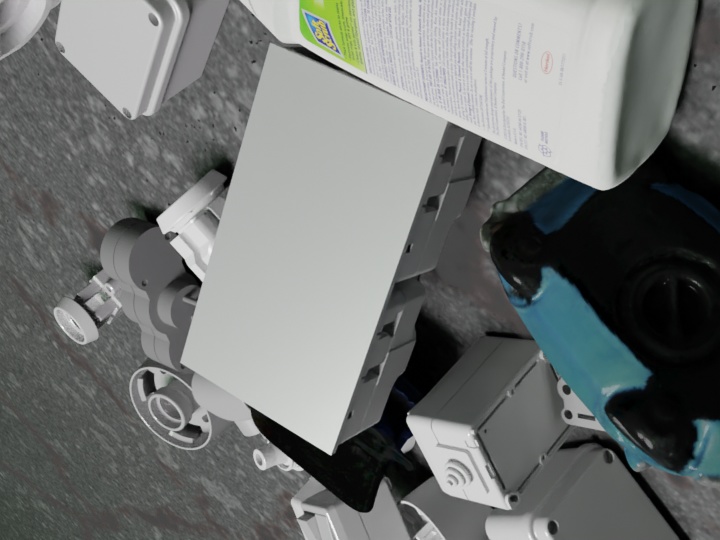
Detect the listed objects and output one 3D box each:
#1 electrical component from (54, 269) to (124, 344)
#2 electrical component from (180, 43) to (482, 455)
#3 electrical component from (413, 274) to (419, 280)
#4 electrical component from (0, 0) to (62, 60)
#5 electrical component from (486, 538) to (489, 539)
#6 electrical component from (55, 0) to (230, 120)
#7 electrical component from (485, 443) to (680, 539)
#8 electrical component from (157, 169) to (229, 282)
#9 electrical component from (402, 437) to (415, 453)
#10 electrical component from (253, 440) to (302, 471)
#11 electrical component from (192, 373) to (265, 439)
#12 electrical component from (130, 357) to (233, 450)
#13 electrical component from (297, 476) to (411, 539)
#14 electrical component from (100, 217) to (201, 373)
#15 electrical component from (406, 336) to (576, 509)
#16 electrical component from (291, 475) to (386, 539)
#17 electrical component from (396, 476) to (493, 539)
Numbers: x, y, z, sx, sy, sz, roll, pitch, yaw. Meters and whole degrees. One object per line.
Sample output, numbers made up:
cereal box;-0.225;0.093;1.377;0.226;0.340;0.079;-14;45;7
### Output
electrical component;-0.240;0.034;0.966;0.048;0.055;0.066;47;148;0
electrical component;-0.015;-0.013;0.574;0.105;0.060;0.186;28;112;23
electrical component;0.000;0.000;0.639;0.047;0.066;0.076;34;144;19
electrical component;-0.146;-0.173;0.504;0.060;0.186;0.105;45;148;3
electrical component;0.119;0.229;0.712;0.108;0.109;0.056;55;150;-12
electrical component;-0.129;-0.151;0.631;0.078;0.057;0.113;45;148;3
electrical component;0.142;0.169;0.648;0.113;0.078;0.057;52;151;-8
electrical component;-0.100;-0.031;0.731;0.057;0.058;0.078;48;148;-9
electrical component;-0.014;0.109;0.800;0.099;0.064;0.099;43;150;33
electrical component;-0.054;0.139;0.854;0.048;0.062;0.048;29;128;45
electrical component;-0.092;0.110;0.888;0.077;0.043;0.079;-5;122;51
electrical component;-0.156;0.110;0.967;0.099;0.064;0.099;18;128;24
electrical component;0.001;0.206;0.793;0.096;0.061;0.062;68;158;-1
electrical component;-0.147;0.026;0.851;0.074;0.052;0.138;17;137;39
electrical component;0.072;0.090;0.625;0.061;0.096;0.061;2;127;48
electrical component;-0.011;0.206;0.882;0.061;0.062;0.096;18;138;37
electrical component;0.065;0.202;0.783;0.099;0.064;0.099;36;148;27
